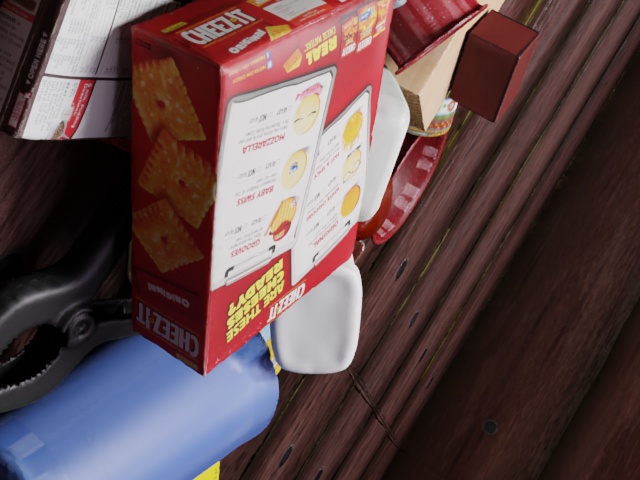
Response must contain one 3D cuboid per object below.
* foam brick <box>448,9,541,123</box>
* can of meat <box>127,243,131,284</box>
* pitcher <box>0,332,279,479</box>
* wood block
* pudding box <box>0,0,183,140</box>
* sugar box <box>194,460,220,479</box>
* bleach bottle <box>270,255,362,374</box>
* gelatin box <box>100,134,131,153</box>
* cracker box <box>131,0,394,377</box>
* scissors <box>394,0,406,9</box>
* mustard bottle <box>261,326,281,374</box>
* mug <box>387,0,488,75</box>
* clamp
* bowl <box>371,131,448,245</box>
[{"bbox_3d":[0.159,-0.159,0.976,0.052,0.051,0.078,-48,161,-41],"label":"foam brick"},{"bbox_3d":[-0.093,-0.009,0.788,0.083,0.057,0.102,-48,160,-42],"label":"can of meat"},{"bbox_3d":[-0.153,0.142,0.769,0.242,0.145,0.149,-31,135,-53],"label":"pitcher"},{"bbox_3d":[0.107,-0.218,0.977,0.206,0.090,0.090,-59,164,-8],"label":"wood block"},{"bbox_3d":[-0.127,-0.100,0.565,0.090,0.039,0.113,-66,165,15],"label":"pudding box"},{"bbox_3d":[-0.146,0.233,0.833,0.175,0.048,0.093,-30,129,-57],"label":"sugar box"},{"bbox_3d":[-0.006,0.001,0.886,0.251,0.068,0.102,-92,-176,-61],"label":"bleach bottle"},{"bbox_3d":[-0.101,-0.096,0.665,0.089,0.030,0.073,-60,163,3],"label":"gelatin box"},{"bbox_3d":[-0.038,-0.049,0.650,0.163,0.072,0.214,-37,146,-43],"label":"cracker box"},{"bbox_3d":[0.036,-0.161,0.764,0.202,0.016,0.096,-11,-149,53],"label":"scissors"},{"bbox_3d":[-0.072,0.085,1.008,0.096,0.058,0.191,-50,162,-16],"label":"mustard bottle"},{"bbox_3d":[0.081,-0.199,0.875,0.093,0.081,0.117,-34,-176,40],"label":"mug"},{"bbox_3d":[-0.154,0.049,0.670,0.209,0.036,0.164,-41,147,-23],"label":"clamp"},{"bbox_3d":[0.080,-0.077,1.197,0.162,0.055,0.162,-53,162,-25],"label":"bowl"}]
